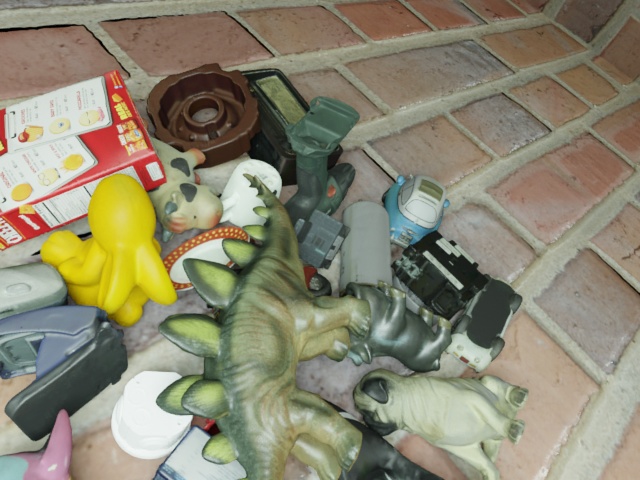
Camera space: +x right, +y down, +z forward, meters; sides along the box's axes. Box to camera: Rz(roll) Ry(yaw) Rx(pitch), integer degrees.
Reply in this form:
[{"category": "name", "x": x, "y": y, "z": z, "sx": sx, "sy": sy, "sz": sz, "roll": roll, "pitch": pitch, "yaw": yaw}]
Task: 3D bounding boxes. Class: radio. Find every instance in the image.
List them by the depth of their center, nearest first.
[{"category": "radio", "x": -0.077, "y": -0.199, "z": 0.935, "sx": 0.131, "sy": 0.073, "sz": 0.230, "roll": -16, "pitch": 59, "yaw": -38}]

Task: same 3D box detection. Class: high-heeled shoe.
[{"category": "high-heeled shoe", "x": 0.084, "y": 0.246, "z": 0.561, "sx": 0.086, "sy": 0.145, "sz": 0.249, "roll": -27, "pitch": 68, "yaw": -43}]

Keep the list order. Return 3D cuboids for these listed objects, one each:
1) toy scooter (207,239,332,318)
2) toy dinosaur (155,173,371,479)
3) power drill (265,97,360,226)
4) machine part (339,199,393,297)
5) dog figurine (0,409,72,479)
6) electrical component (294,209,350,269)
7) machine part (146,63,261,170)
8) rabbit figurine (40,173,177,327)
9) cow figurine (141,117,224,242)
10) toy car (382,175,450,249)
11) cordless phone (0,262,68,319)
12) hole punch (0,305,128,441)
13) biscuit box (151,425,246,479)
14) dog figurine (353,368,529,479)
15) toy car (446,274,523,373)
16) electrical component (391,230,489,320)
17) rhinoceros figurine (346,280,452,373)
[{"category": "toy scooter", "x": -0.080, "y": 0.061, "z": 0.695, "sx": 0.135, "sy": 0.075, "sz": 0.184, "roll": 43, "pitch": 42, "yaw": 14}, {"category": "toy dinosaur", "x": -0.053, "y": 0.082, "z": 0.546, "sx": 0.198, "sy": 0.105, "sz": 0.472, "roll": 17, "pitch": 37, "yaw": -10}, {"category": "power drill", "x": 0.000, "y": -0.106, "z": 0.799, "sx": 0.086, "sy": 0.207, "sz": 0.232, "roll": 32, "pitch": 55, "yaw": 10}, {"category": "machine part", "x": 0.068, "y": 0.024, "z": 0.806, "sx": 0.079, "sy": 0.079, "sz": 0.243, "roll": 18, "pitch": 46, "yaw": -13}, {"category": "dog figurine", "x": -0.192, "y": 0.255, "z": 0.437, "sx": 0.191, "sy": 0.108, "sz": 0.219, "roll": 3, "pitch": 47, "yaw": -25}, {"category": "electrical component", "x": -0.002, "y": -0.002, "z": 0.746, "sx": 0.048, "sy": 0.075, "sz": 0.119, "roll": 29, "pitch": -2, "yaw": 12}, {"category": "machine part", "x": -0.179, "y": -0.193, "z": 0.843, "sx": 0.179, "sy": 0.056, "sz": 0.179, "roll": -1, "pitch": 64, "yaw": 2}, {"category": "rabbit figurine", "x": -0.228, "y": 0.011, "z": 0.592, "sx": 0.122, "sy": 0.173, "sz": 0.162, "roll": -5, "pitch": 49, "yaw": -36}, {"category": "cow figurine", "x": -0.218, "y": -0.079, "z": 0.742, "sx": 0.195, "sy": 0.085, "sz": 0.127, "roll": 32, "pitch": 45, "yaw": 7}, {"category": "toy car", "x": 0.164, "y": -0.057, "z": 0.914, "sx": 0.109, "sy": 0.103, "sz": 0.162, "roll": 28, "pitch": 42, "yaw": -1}, {"category": "cordless phone", "x": -0.354, "y": 0.021, "z": 0.546, "sx": 0.146, "sy": 0.089, "sz": 0.184, "roll": -15, "pitch": 74, "yaw": -37}, {"category": "hole punch", "x": -0.255, "y": 0.113, "z": 0.519, "sx": 0.116, "sy": 0.142, "sz": 0.092, "roll": -35, "pitch": 68, "yaw": -32}, {"category": "biscuit box", "x": -0.065, "y": 0.270, "z": 0.519, "sx": 0.203, "sy": 0.062, "sz": 0.059, "roll": 36, "pitch": 43, "yaw": 5}, {"category": "dog figurine", "x": 0.150, "y": 0.202, "z": 0.684, "sx": 0.191, "sy": 0.121, "sz": 0.172, "roll": 23, "pitch": 7, "yaw": 18}, {"category": "toy car", "x": 0.256, "y": 0.121, "z": 0.834, "sx": 0.074, "sy": 0.056, "sz": 0.202, "roll": 33, "pitch": 42, "yaw": 12}, {"category": "electrical component", "x": 0.180, "y": 0.048, "z": 0.788, "sx": 0.115, "sy": 0.058, "sz": 0.134, "roll": 49, "pitch": 32, "yaw": 15}, {"category": "rhinoceros figurine", "x": 0.076, "y": 0.111, "z": 0.689, "sx": 0.190, "sy": 0.112, "sz": 0.073, "roll": 24, "pitch": 2, "yaw": -18}]
